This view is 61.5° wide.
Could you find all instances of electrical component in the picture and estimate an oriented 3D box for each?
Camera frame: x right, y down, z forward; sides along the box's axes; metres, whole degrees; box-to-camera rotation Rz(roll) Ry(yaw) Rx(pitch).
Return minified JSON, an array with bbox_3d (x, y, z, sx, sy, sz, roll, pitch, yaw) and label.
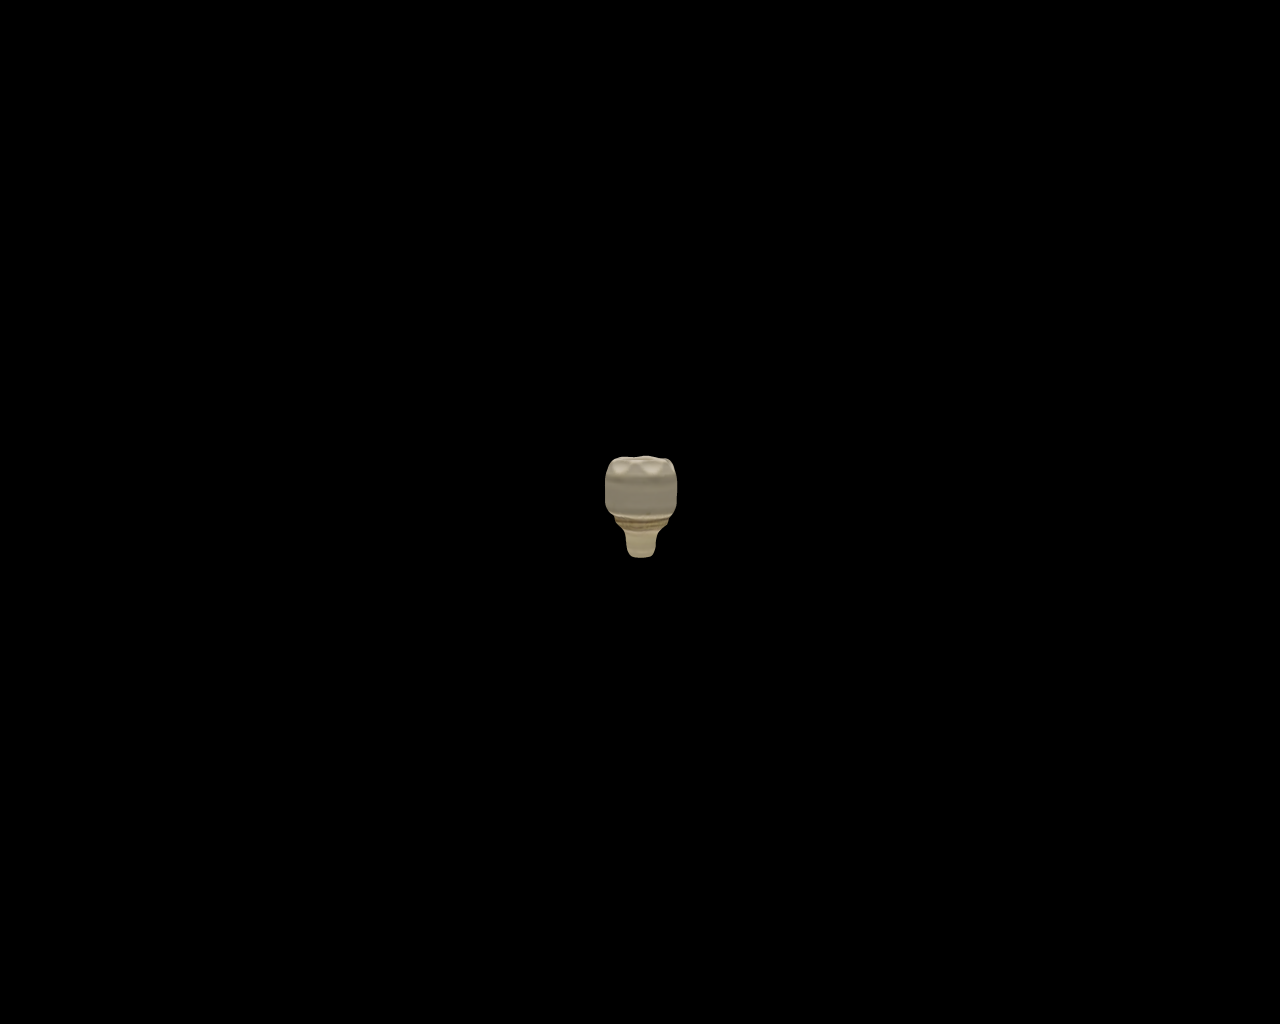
[{"bbox_3d":[0.001,-0.003,0.650,0.043,0.062,0.043,0,7,0],"label":"electrical component"}]
